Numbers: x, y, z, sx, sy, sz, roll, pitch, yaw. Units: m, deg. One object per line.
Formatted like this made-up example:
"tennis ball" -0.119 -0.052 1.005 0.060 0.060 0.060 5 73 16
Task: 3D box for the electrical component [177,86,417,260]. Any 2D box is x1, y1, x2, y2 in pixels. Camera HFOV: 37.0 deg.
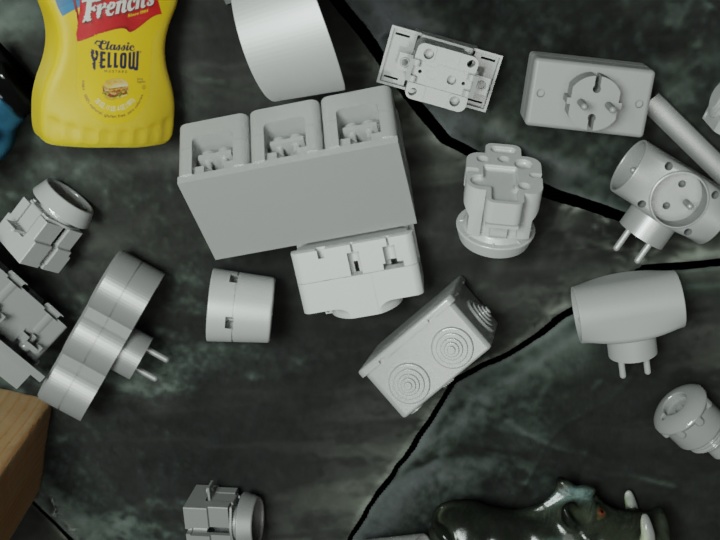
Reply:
"electrical component" -0.043 -0.070 0.757 0.150 0.061 0.089 -10 144 6

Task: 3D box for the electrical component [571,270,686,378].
"electrical component" 0.204 0.044 0.810 0.077 0.043 0.079 -10 108 5

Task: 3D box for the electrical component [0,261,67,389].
"electrical component" -0.279 0.023 0.788 0.063 0.079 0.121 -49 131 -13

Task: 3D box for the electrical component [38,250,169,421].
"electrical component" -0.183 0.059 0.825 0.074 0.052 0.138 30 107 -8

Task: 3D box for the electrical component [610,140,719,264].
"electrical component" 0.216 -0.041 0.780 0.077 0.044 0.079 30 108 -8

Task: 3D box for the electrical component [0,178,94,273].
"electrical component" -0.230 -0.034 0.794 0.048 0.066 0.055 43 98 24

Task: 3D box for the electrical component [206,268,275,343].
"electrical component" -0.089 0.028 0.811 0.047 0.055 0.055 5 109 -4

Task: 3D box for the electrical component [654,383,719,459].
"electrical component" 0.263 0.122 0.835 0.048 0.048 0.062 -43 109 14

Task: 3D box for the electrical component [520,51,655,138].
"electrical component" 0.158 -0.118 0.740 0.083 0.075 0.047 6 110 0

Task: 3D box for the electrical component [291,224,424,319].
"electrical component" 0.000 0.000 0.799 0.089 0.050 0.055 -10 108 6

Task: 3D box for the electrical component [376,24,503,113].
"electrical component" 0.055 -0.137 0.743 0.081 0.063 0.042 15 108 -3

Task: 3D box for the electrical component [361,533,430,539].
"electrical component" 0.023 0.262 0.865 0.064 0.099 0.099 -2 109 9

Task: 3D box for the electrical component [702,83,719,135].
"electrical component" 0.280 -0.111 0.736 0.080 0.080 0.051 19 114 -4

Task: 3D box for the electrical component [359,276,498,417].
"electrical component" 0.054 0.056 0.792 0.100 0.100 0.048 -41 90 14

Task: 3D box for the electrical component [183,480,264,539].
"electrical component" -0.110 0.204 0.876 0.055 0.048 0.066 0 109 10

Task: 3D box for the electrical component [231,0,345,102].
"electrical component" -0.045 -0.162 0.720 0.064 0.099 0.099 -13 108 12

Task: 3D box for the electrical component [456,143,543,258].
"electrical component" 0.100 -0.046 0.771 0.058 0.078 0.057 5 128 2
